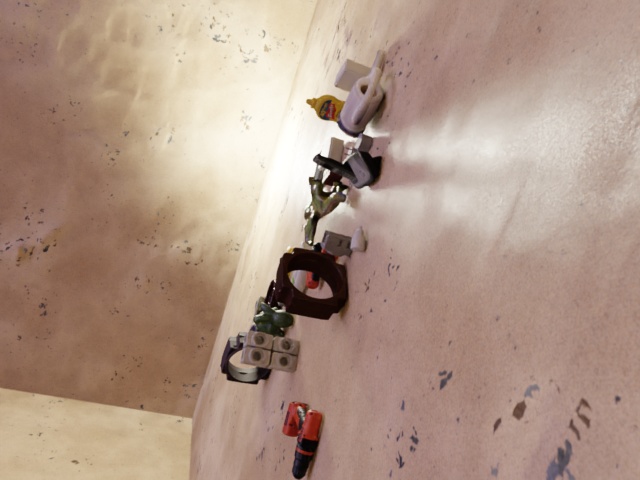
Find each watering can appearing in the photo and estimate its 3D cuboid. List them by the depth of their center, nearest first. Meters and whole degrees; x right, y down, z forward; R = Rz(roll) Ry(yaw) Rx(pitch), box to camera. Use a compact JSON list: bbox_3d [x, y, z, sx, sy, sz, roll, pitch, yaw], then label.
[{"bbox_3d":[0.149,-0.477,1.699,0.356,0.104,0.219,-72,9,-46],"label":"watering can"}]

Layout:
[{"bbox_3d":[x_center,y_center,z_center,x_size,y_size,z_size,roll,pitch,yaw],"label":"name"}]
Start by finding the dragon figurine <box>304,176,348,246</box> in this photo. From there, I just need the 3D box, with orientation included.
[{"bbox_3d":[0.005,-0.090,1.793,0.415,0.122,0.240,-119,42,-71],"label":"dragon figurine"}]

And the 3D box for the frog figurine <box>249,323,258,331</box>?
[{"bbox_3d":[-0.248,0.437,2.227,0.156,0.122,0.140,60,-157,-58],"label":"frog figurine"}]
